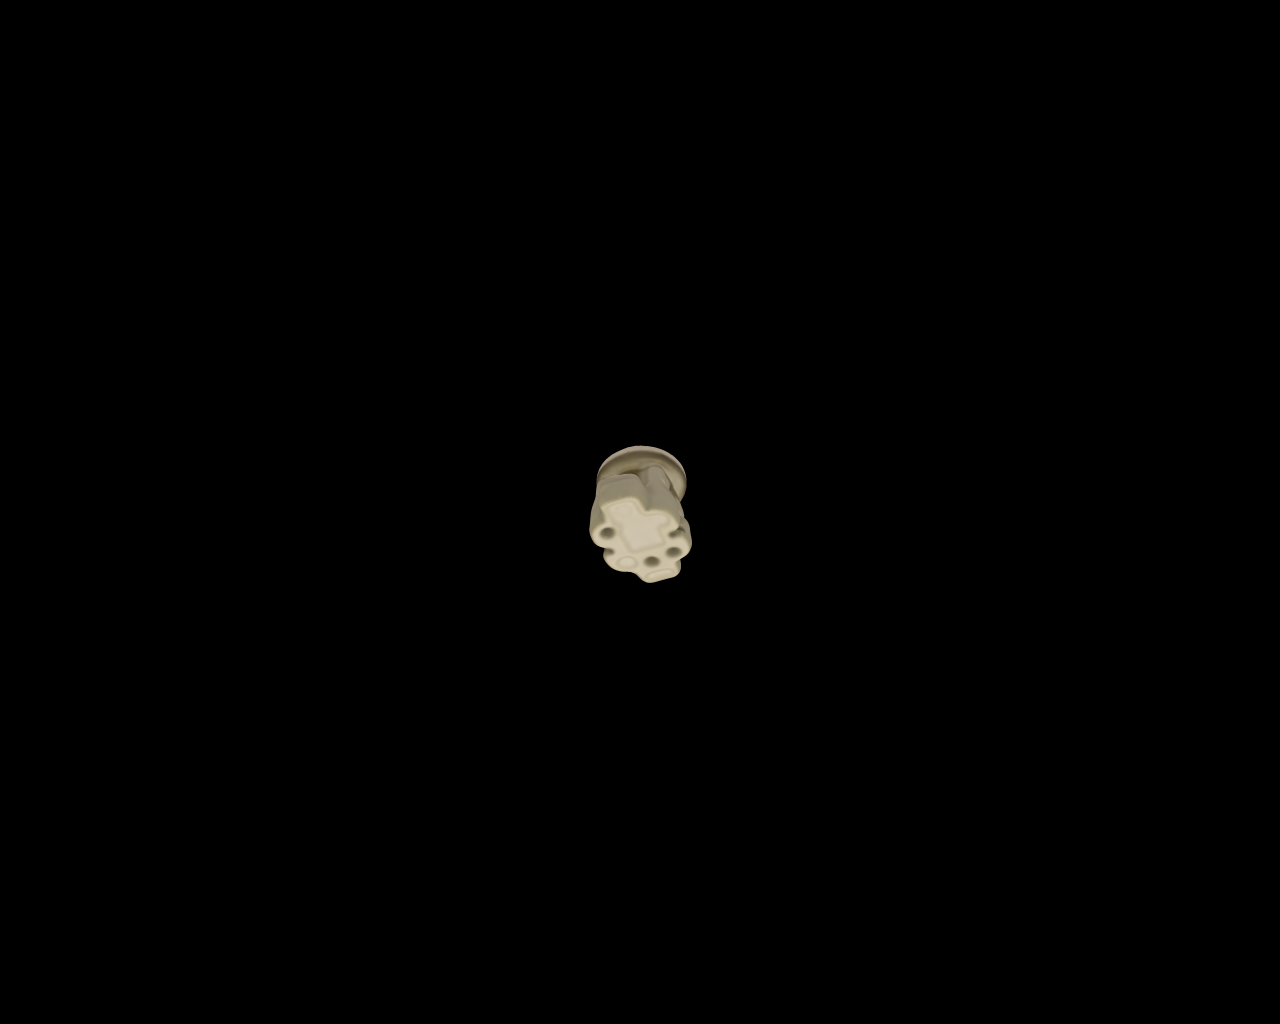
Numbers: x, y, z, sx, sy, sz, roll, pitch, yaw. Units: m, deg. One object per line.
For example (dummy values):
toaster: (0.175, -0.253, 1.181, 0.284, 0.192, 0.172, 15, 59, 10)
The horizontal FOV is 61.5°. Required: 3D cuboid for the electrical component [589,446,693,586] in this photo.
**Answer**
electrical component: (0.001, -0.003, 0.650, 0.058, 0.057, 0.078, -15, -46, 15)
